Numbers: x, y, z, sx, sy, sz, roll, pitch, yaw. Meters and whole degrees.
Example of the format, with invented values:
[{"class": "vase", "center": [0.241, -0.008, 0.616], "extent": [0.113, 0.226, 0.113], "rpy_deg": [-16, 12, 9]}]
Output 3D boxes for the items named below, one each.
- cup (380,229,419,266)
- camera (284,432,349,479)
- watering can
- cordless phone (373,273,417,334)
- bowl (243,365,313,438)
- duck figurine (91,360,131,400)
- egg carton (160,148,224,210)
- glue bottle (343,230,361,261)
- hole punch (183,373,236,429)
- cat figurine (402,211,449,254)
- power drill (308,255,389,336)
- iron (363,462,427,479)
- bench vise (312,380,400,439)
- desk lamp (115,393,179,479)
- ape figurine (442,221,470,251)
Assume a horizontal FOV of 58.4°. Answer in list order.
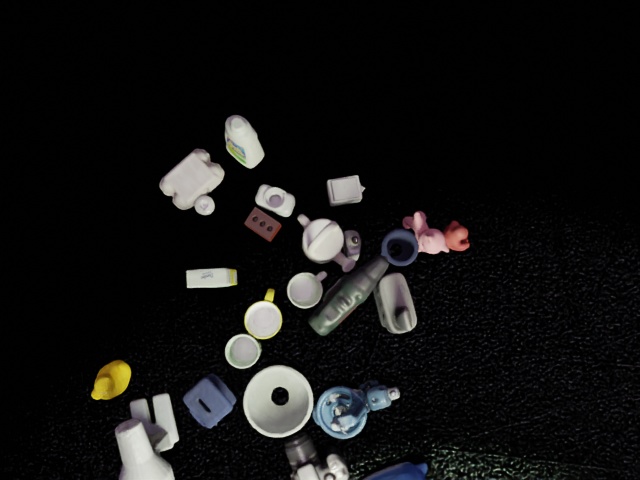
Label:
[{"class": "cup", "center": [0.183, 0.029, 1.428], "extent": [0.118, 0.095, 0.092], "rpy_deg": [-31, 86, -5]}, {"class": "camera", "center": [-0.019, 0.529, 1.364], "extent": [0.143, 0.101, 0.137], "rpy_deg": [-23, 85, -4]}, {"class": "watering can", "center": [0.014, 0.003, 1.375], "extent": [0.173, 0.194, 0.101], "rpy_deg": [24, 84, 1]}, {"class": "cordless phone", "center": [0.189, 0.152, 1.370], "extent": [0.094, 0.185, 0.147], "rpy_deg": [-18, 85, -3]}, {"class": "bowl", "center": [-0.099, 0.387, 1.390], "extent": [0.167, 0.074, 0.167], "rpy_deg": [0, 84, -2]}, {"class": "duck figurine", "center": [-0.507, 0.339, 1.375], "extent": [0.077, 0.086, 0.104], "rpy_deg": [37, 84, 2]}, {"class": "egg carton", "center": [-0.321, -0.152, 1.443], "extent": [0.150, 0.069, 0.107], "rpy_deg": [-44, 87, -6]}, {"class": "glue bottle", "center": [0.080, 0.009, 1.387], "extent": [0.037, 0.173, 0.078], "rpy_deg": [-6, 84, -2]}, {"class": "hole punch", "center": [-0.267, 0.391, 1.375], "extent": [0.101, 0.091, 0.108], "rpy_deg": [-43, 87, -6]}, {"class": "cat figurine", "center": [0.265, -0.016, 1.424], "extent": [0.067, 0.117, 0.128], "rpy_deg": [-27, 85, -4]}, {"class": "power drill", "center": [0.066, 0.128, 1.356], "extent": [0.075, 0.208, 0.230], "rpy_deg": [43, 84, 3]}, {"class": "iron", "center": [0.151, 0.621, 1.340], "extent": [0.258, 0.141, 0.119], "rpy_deg": [-20, 85, -4]}, {"class": "bench vise", "center": [0.080, 0.379, 1.324], "extent": [0.207, 0.219, 0.121], "rpy_deg": [-36, 86, -5]}, {"class": "desk lamp", "center": [-0.398, 0.473, 1.300], "extent": [0.118, 0.213, 0.203], "rpy_deg": [-14, 84, -3]}, {"class": "ape figurine", "center": [0.345, -0.012, 1.440], "extent": [0.076, 0.092, 0.078], "rpy_deg": [-6, 84, -2]}]
